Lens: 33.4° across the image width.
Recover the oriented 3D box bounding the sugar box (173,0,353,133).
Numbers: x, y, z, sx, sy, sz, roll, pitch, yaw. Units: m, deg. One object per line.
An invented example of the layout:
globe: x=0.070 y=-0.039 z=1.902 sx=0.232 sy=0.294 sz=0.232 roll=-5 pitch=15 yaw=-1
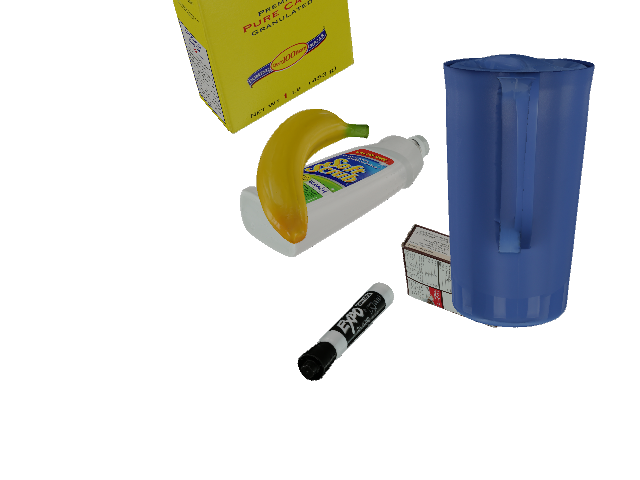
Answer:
sugar box: x=-0.034 y=-0.145 z=0.579 sx=0.093 sy=0.048 sz=0.176 roll=-33 pitch=-28 yaw=-13

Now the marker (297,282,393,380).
marker: x=0.018 y=0.059 z=0.707 sx=0.020 sy=0.020 sz=0.120 roll=0 pitch=21 yaw=28

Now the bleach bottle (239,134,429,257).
bleach bottle: x=0.030 y=-0.070 z=1.290 sx=0.250 sy=0.068 sz=0.103 roll=-30 pitch=44 yaw=-31

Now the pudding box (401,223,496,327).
pudding box: x=0.146 y=0.038 z=1.153 sx=0.114 sy=0.039 sz=0.090 roll=19 pitch=-36 yaw=24

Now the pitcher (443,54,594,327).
pitcher: x=0.176 y=-0.046 z=0.976 sx=0.149 sy=0.243 sz=0.145 roll=-11 pitch=18 yaw=-34

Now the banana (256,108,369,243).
banana: x=-0.016 y=-0.065 z=0.881 sx=0.070 sy=0.037 sz=0.197 roll=13 pitch=36 yaw=13
